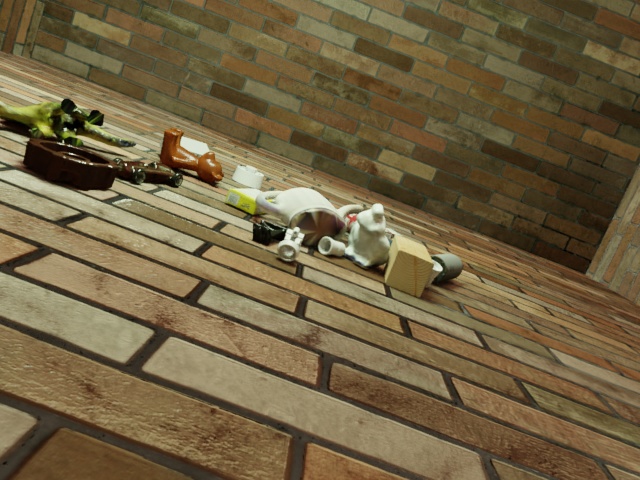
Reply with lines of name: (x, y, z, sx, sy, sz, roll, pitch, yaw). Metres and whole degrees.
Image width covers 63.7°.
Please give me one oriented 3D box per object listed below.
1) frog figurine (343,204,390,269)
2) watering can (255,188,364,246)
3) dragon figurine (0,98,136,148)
frog figurine: (0.131, -0.015, 1.299, 0.122, 0.158, 0.139, 18, 11, -22)
watering can: (0.004, -0.068, 1.359, 0.347, 0.102, 0.228, 6, 25, -27)
dragon figurine: (-0.704, -0.311, 1.345, 0.244, 0.122, 0.408, 17, 0, 22)
